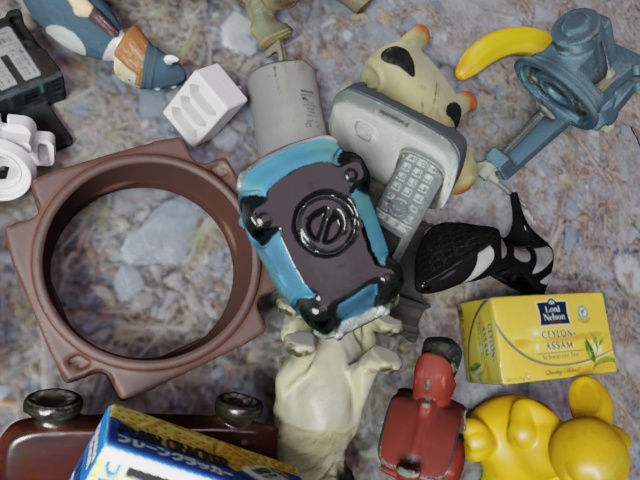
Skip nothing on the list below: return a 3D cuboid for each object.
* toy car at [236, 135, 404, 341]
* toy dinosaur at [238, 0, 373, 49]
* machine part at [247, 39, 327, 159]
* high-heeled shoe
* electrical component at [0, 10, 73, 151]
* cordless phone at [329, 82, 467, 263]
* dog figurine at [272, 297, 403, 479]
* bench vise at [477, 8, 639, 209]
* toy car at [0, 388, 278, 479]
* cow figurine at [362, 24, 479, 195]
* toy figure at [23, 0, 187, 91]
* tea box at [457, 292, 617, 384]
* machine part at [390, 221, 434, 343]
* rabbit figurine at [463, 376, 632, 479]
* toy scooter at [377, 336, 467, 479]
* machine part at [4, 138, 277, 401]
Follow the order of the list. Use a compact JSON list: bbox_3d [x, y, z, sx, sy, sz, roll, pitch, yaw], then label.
[{"bbox_3d":[-0.001,-0.001,0.462,0.109,0.103,0.161,-28,95,-9],"label":"toy car"},{"bbox_3d":[-0.080,-0.315,0.580,0.471,0.105,0.198,-29,82,-34],"label":"toy dinosaur"},{"bbox_3d":[-0.027,-0.093,0.560,0.079,0.079,0.243,-5,81,-23],"label":"machine part"},{"bbox_3d":[0.186,0.043,0.597,0.249,0.086,0.145,-31,113,-37],"label":"high-heeled shoe"},{"bbox_3d":[-0.275,-0.138,0.489,0.075,0.048,0.119,-30,89,-24],"label":"electrical component"},{"bbox_3d":[0.055,-0.053,0.560,0.147,0.088,0.184,32,108,18],"label":"cordless phone"},{"bbox_3d":[-0.003,0.155,0.521,0.121,0.172,0.190,16,109,4],"label":"dog figurine"},{"bbox_3d":[0.293,-0.158,0.671,0.240,0.223,0.129,-47,63,9],"label":"bench vise"},{"bbox_3d":[-0.133,0.160,0.413,0.202,0.053,0.089,6,92,-22],"label":"toy car"},{"bbox_3d":[0.119,-0.138,0.627,0.127,0.085,0.195,-38,96,-29],"label":"cow figurine"},{"bbox_3d":[-0.204,-0.193,0.521,0.154,0.064,0.058,35,104,-16],"label":"toy figure"},{"bbox_3d":[0.256,0.114,0.634,0.170,0.068,0.098,-2,78,-21],"label":"tea box"},{"bbox_3d":[0.088,0.038,0.601,0.084,0.039,0.139,17,74,-12],"label":"machine part"},{"bbox_3d":[0.247,0.217,0.552,0.162,0.173,0.122,-19,82,-20],"label":"rabbit figurine"},{"bbox_3d":[0.095,0.191,0.496,0.075,0.183,0.135,9,34,20],"label":"toy scooter"},{"bbox_3d":[-0.152,0.022,0.482,0.201,0.087,0.201,-22,89,-25],"label":"machine part"}]
